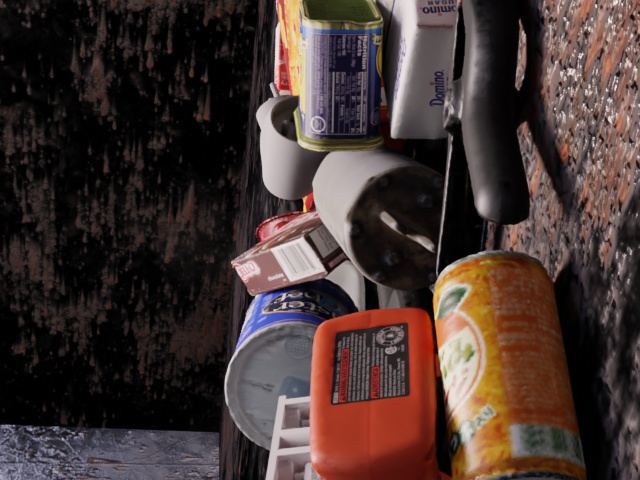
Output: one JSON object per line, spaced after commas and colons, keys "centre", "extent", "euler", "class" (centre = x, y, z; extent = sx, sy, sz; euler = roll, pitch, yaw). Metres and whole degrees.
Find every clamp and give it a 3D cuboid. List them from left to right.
{"centre": [0.054, 0.086, 0.704], "extent": [0.210, 0.036, 0.164], "euler": [-136, 48, -85], "class": "clamp"}
{"centre": [0.084, -0.065, 0.541], "extent": [0.120, 0.039, 0.171], "euler": [134, 139, -76], "class": "clamp"}

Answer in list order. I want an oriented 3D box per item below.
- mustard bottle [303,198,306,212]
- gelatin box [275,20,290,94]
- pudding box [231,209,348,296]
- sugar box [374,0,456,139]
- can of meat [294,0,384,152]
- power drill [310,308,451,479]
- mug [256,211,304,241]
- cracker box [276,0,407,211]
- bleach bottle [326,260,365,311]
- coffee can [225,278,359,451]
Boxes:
{"centre": [0.011, -0.062, 1.019], "extent": [0.191, 0.058, 0.096], "euler": [-98, 22, -55], "class": "mustard bottle"}
{"centre": [0.002, -0.169, 1.015], "extent": [0.030, 0.089, 0.073], "euler": [130, 143, -73], "class": "gelatin box"}
{"centre": [-0.006, 0.001, 0.854], "extent": [0.114, 0.089, 0.039], "euler": [-16, 107, 53], "class": "pudding box"}
{"centre": [0.065, -0.159, 0.708], "extent": [0.093, 0.048, 0.176], "euler": [99, 167, -49], "class": "sugar box"}
{"centre": [0.012, -0.114, 0.715], "extent": [0.102, 0.057, 0.084], "euler": [-99, 8, -67], "class": "can of meat"}
{"centre": [0.040, 0.141, 0.505], "extent": [0.184, 0.057, 0.187], "euler": [-89, -12, -55], "class": "power drill"}
{"centre": [-0.020, 0.022, 1.067], "extent": [0.117, 0.093, 0.081], "euler": [53, -150, -63], "class": "mug"}
{"centre": [0.014, -0.152, 0.895], "extent": [0.164, 0.072, 0.214], "euler": [110, 154, -66], "class": "cracker box"}
{"centre": [-0.005, 0.116, 1.054], "extent": [0.251, 0.068, 0.102], "euler": [103, 169, -62], "class": "bleach bottle"}
{"centre": [-0.016, 0.094, 0.842], "extent": [0.140, 0.103, 0.103], "euler": [-82, -3, -77], "class": "coffee can"}
